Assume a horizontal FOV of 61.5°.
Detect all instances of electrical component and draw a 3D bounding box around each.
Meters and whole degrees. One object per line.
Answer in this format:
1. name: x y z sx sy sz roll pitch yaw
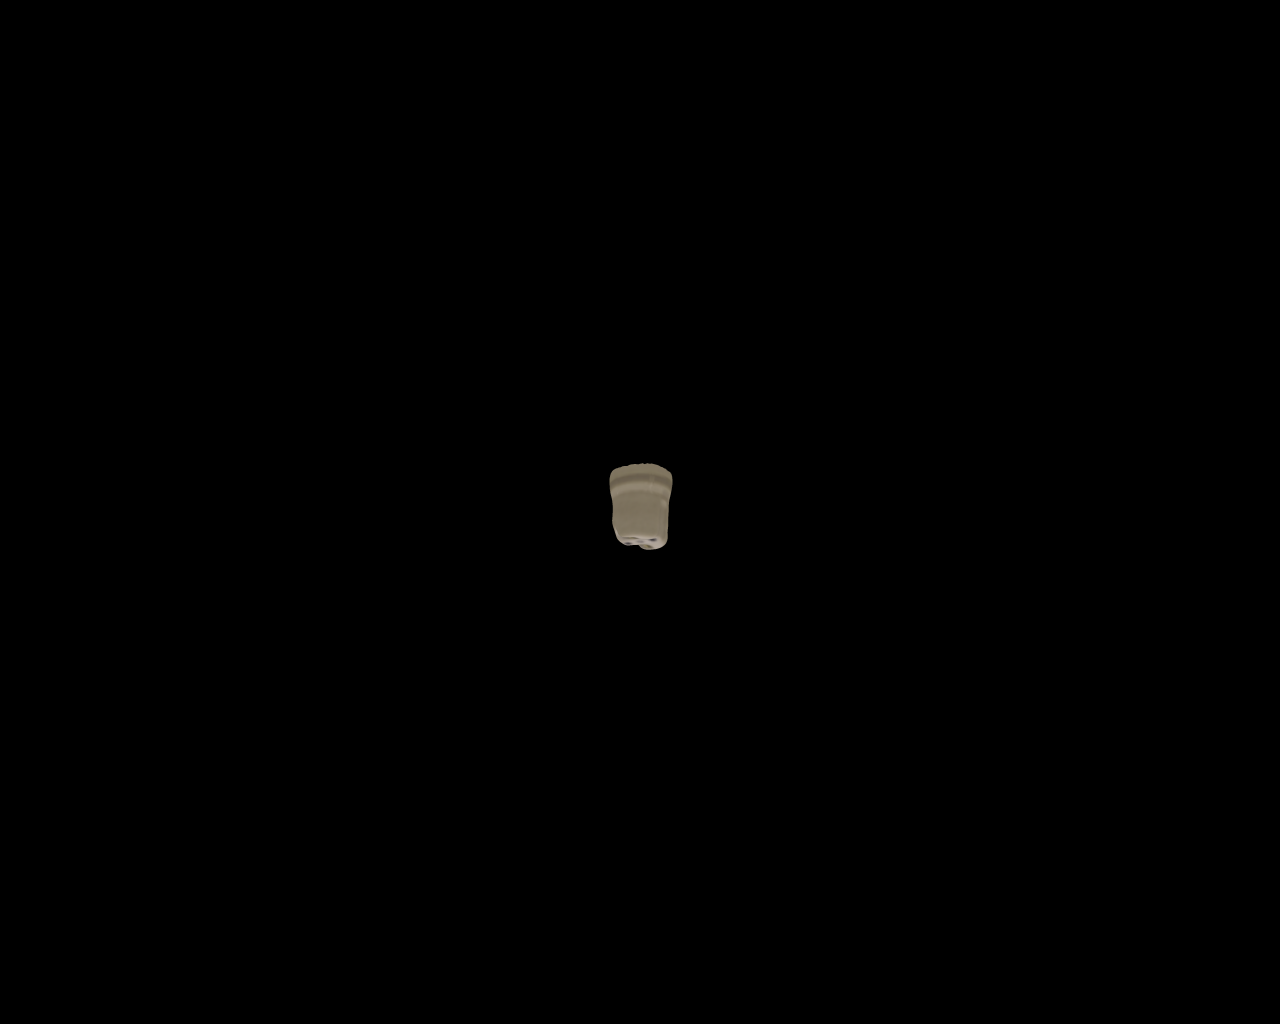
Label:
1. electrical component: 0.001 -0.003 0.650 0.040 0.046 0.040 0 -20 0
